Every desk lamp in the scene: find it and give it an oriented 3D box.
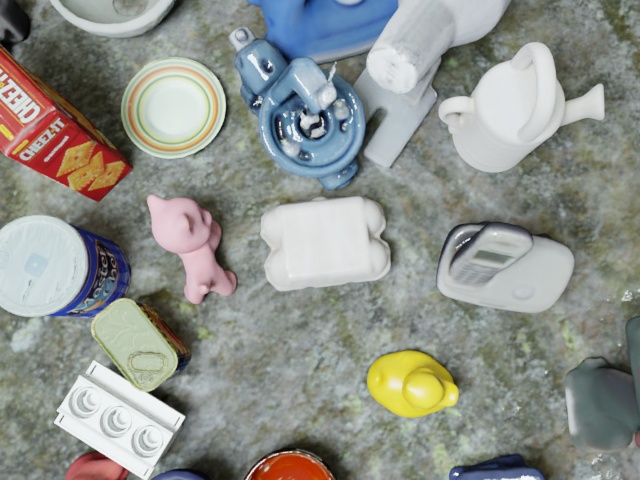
[{"bbox_3d":[0.106,-0.207,0.638,0.118,0.213,0.203,33,83,4],"label":"desk lamp"}]

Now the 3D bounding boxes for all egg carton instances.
[{"bbox_3d":[0.006,0.002,0.679,0.150,0.069,0.107,-8,82,-2],"label":"egg carton"}]

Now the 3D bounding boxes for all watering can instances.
[{"bbox_3d":[0.227,-0.152,0.642,0.173,0.194,0.101,-22,83,-4],"label":"watering can"}]

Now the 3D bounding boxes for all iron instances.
[{"bbox_3d":[0.040,-0.306,0.687,0.258,0.141,0.118,-15,82,-3],"label":"iron"}]

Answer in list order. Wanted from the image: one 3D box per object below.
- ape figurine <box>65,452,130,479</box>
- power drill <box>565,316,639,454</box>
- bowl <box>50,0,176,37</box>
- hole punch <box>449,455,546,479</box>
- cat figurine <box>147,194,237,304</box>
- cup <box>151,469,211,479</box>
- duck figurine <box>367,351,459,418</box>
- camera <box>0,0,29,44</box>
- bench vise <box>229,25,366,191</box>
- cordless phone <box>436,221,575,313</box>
[{"bbox_3d":[-0.248,0.272,0.626,0.078,0.092,0.076,-40,84,-6],"label":"ape figurine"},{"bbox_3d":[0.334,0.193,0.587,0.075,0.208,0.230,-3,82,-1],"label":"power drill"},{"bbox_3d":[-0.250,-0.321,0.719,0.167,0.075,0.167,0,82,-1],"label":"bowl"},{"bbox_3d":[0.201,0.304,0.629,0.101,0.091,0.109,-12,82,-2],"label":"hole punch"},{"bbox_3d":[-0.147,0.006,0.652,0.067,0.118,0.128,-20,83,-3],"label":"cat figurine"},{"bbox_3d":[-0.143,0.301,0.622,0.091,0.095,0.118,-13,82,-2],"label":"cup"},{"bbox_3d":[0.107,0.166,0.649,0.104,0.086,0.077,12,82,1],"label":"duck figurine"},{"bbox_3d":[-0.449,-0.246,0.692,0.143,0.101,0.137,4,82,0],"label":"camera"},{"bbox_3d":[-0.038,-0.153,0.625,0.207,0.220,0.121,33,83,4],"label":"bench vise"},{"bbox_3d":[0.213,0.025,0.621,0.147,0.185,0.094,9,82,1],"label":"cordless phone"}]
